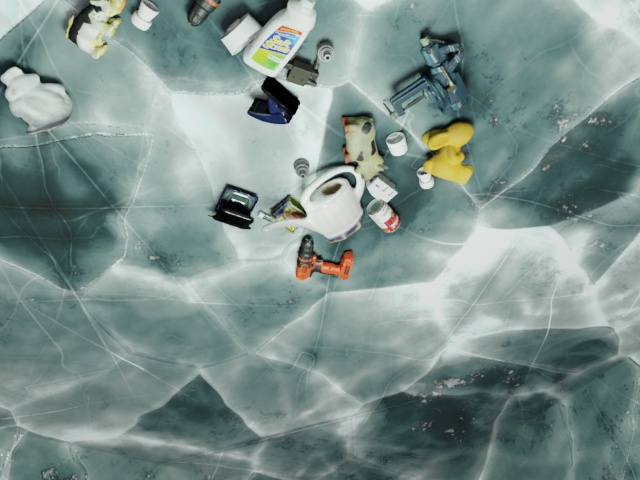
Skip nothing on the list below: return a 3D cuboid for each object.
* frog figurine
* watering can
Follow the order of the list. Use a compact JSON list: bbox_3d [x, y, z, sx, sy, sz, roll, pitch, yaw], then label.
[{"bbox_3d":[-0.698,-0.353,1.271,0.139,0.124,0.156,-33,124,-23],"label":"frog figurine"},{"bbox_3d":[0.005,-0.079,1.560,0.349,0.106,0.220,-38,126,-5],"label":"watering can"}]
